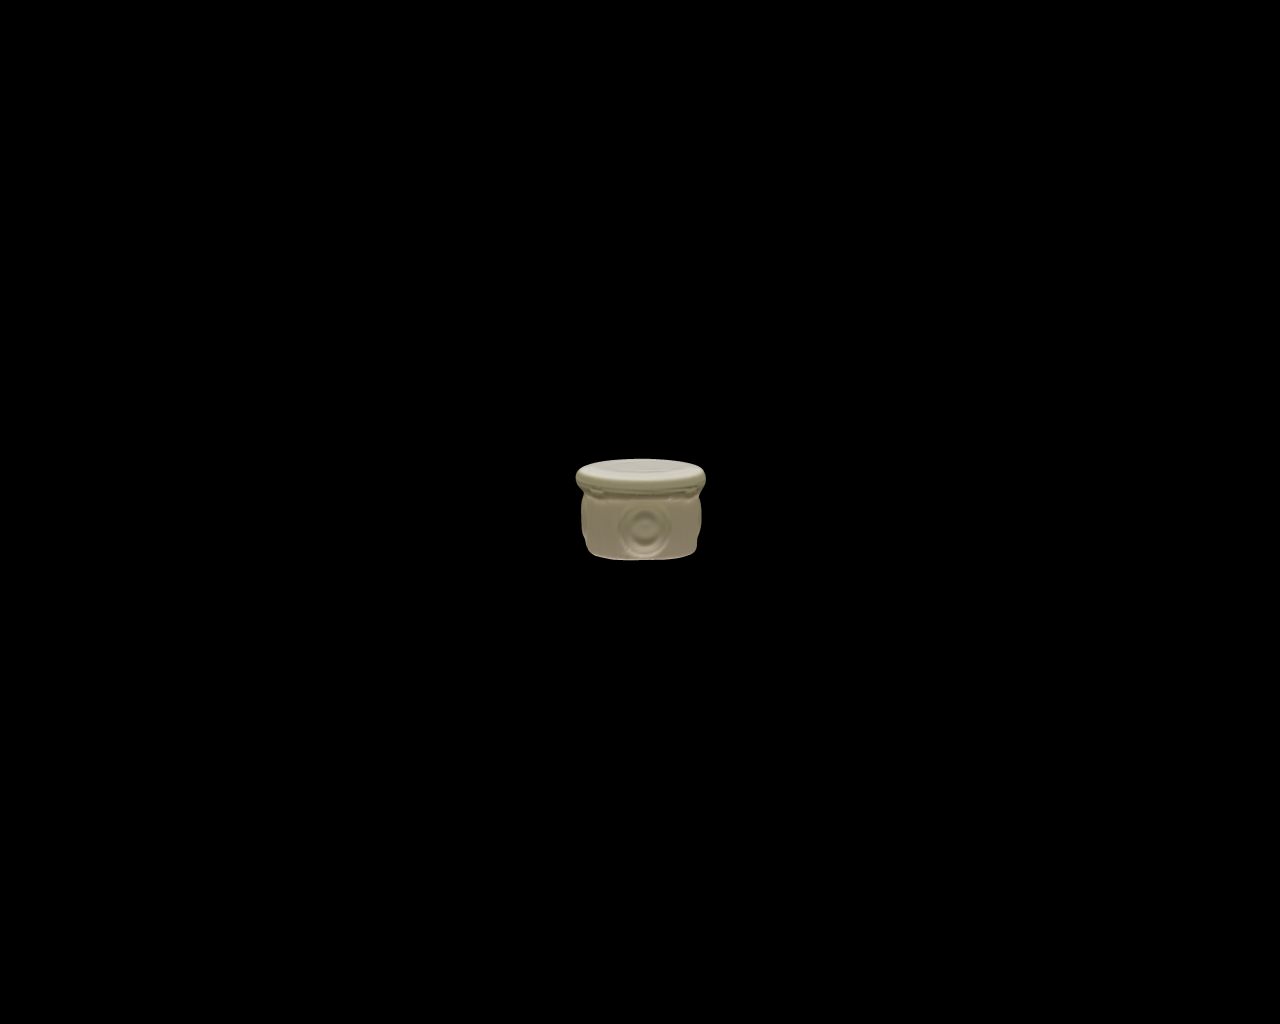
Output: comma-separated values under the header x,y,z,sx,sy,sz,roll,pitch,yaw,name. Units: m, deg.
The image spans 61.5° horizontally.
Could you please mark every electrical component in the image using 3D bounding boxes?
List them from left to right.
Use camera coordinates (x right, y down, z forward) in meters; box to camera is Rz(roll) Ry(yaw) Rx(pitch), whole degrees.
x,y,z,sx,sy,sz,roll,pitch,yaw,name
0.001,-0.003,0.650,0.080,0.051,0.080,0,11,0,electrical component
